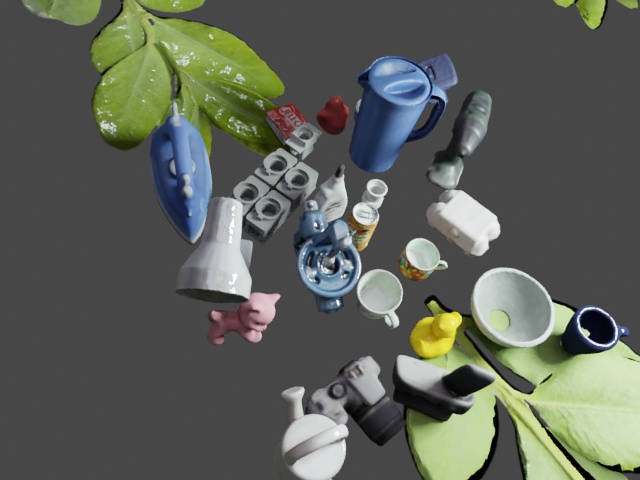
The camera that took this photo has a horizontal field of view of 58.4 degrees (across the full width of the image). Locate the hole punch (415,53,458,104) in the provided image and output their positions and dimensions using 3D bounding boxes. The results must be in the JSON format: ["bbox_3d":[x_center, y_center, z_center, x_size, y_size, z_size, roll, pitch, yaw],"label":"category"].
[{"bbox_3d":[0.274,-0.395,1.410,0.101,0.091,0.108,-6,61,-15],"label":"hole punch"}]

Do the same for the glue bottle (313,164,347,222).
[{"bbox_3d":[0.025,-0.094,1.133,0.078,0.173,0.037,-23,67,-23],"label":"glue bottle"}]

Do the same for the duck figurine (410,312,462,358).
[{"bbox_3d":[0.221,0.170,1.069,0.105,0.086,0.077,-28,69,-24],"label":"duck figurine"}]

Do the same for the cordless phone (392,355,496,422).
[{"bbox_3d":[0.207,0.230,0.973,0.147,0.185,0.094,18,58,0],"label":"cordless phone"}]

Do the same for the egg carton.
[{"bbox_3d":[0.303,-0.036,1.217,0.150,0.069,0.107,39,60,12],"label":"egg carton"}]

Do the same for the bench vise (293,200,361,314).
[{"bbox_3d":[0.000,0.008,1.040,0.122,0.220,0.207,-26,68,-24],"label":"bench vise"}]

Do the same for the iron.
[{"bbox_3d":[-0.266,-0.135,1.116,0.119,0.141,0.258,-8,62,-16],"label":"iron"}]

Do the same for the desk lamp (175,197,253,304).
[{"bbox_3d":[-0.174,0.036,0.992,0.118,0.213,0.203,7,59,-7],"label":"desk lamp"}]

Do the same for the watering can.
[{"bbox_3d":[-0.017,0.313,0.873,0.172,0.194,0.101,44,61,15],"label":"watering can"}]

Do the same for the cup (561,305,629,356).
[{"bbox_3d":[0.527,0.187,1.117,0.118,0.095,0.091,6,59,-8],"label":"cup"}]

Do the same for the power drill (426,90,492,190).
[{"bbox_3d":[0.303,-0.207,1.236,0.075,0.208,0.230,24,58,3],"label":"power drill"}]

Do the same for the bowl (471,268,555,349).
[{"bbox_3d":[0.364,0.143,1.121,0.167,0.075,0.167,5,59,-8],"label":"bowl"}]

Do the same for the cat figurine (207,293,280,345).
[{"bbox_3d":[-0.133,0.131,1.001,0.128,0.118,0.067,-2,60,-13],"label":"cat figurine"}]

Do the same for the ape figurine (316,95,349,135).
[{"bbox_3d":[0.033,-0.290,1.298,0.078,0.092,0.076,-2,60,-12],"label":"ape figurine"}]

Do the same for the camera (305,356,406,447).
[{"bbox_3d":[0.069,0.283,0.963,0.143,0.101,0.136,-33,71,-26],"label":"camera"}]
